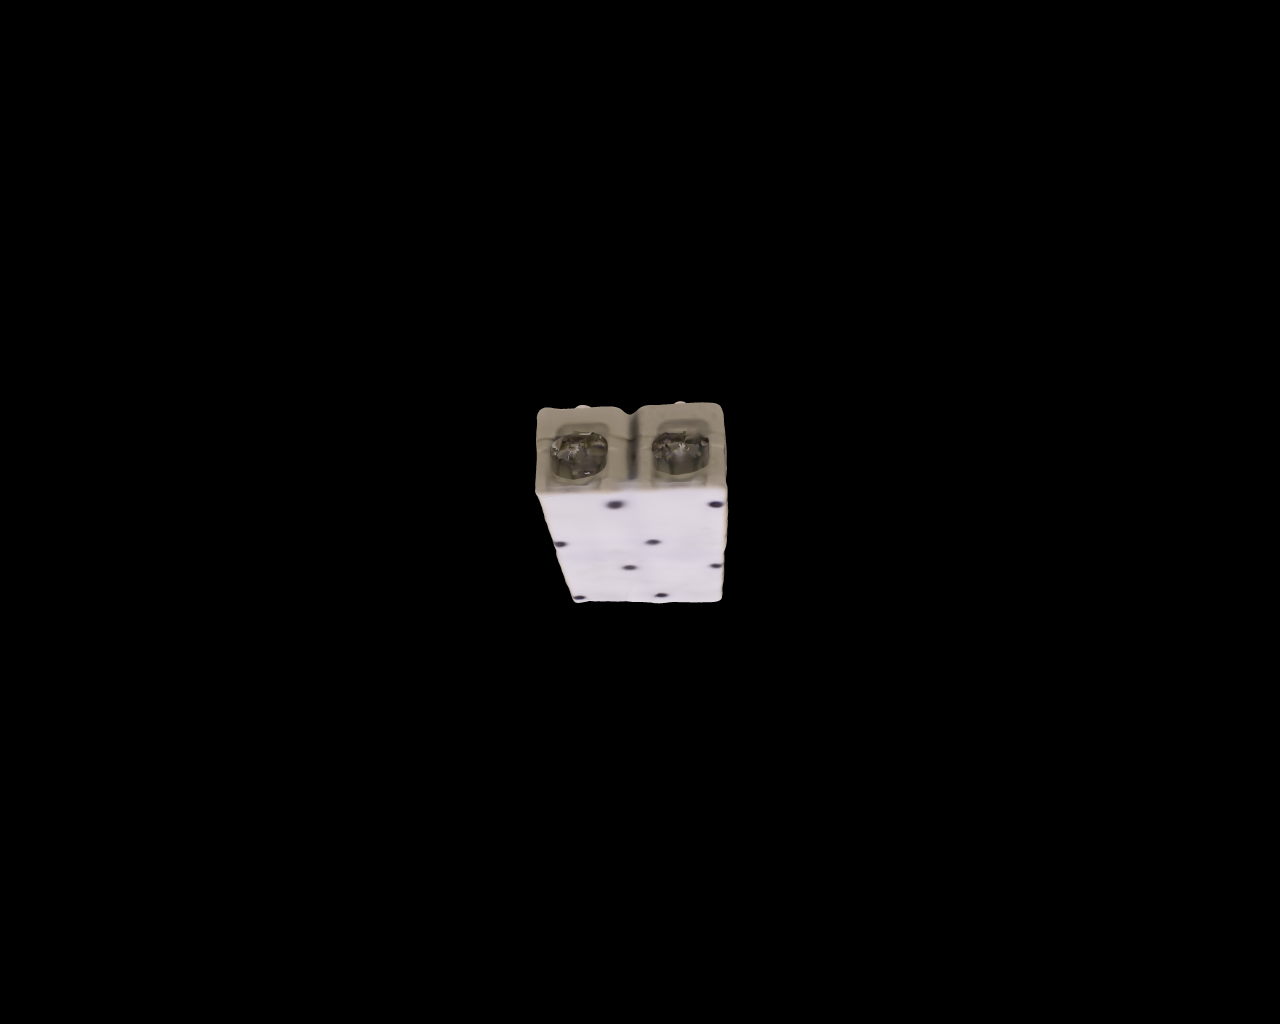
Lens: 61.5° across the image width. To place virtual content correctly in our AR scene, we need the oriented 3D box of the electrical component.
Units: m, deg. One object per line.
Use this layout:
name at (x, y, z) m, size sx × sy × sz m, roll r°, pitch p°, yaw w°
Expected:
electrical component at (0.001, -0.003, 0.650) m, size 0.105 × 0.060 × 0.186 m, roll -1°, pitch -23°, yaw 3°
